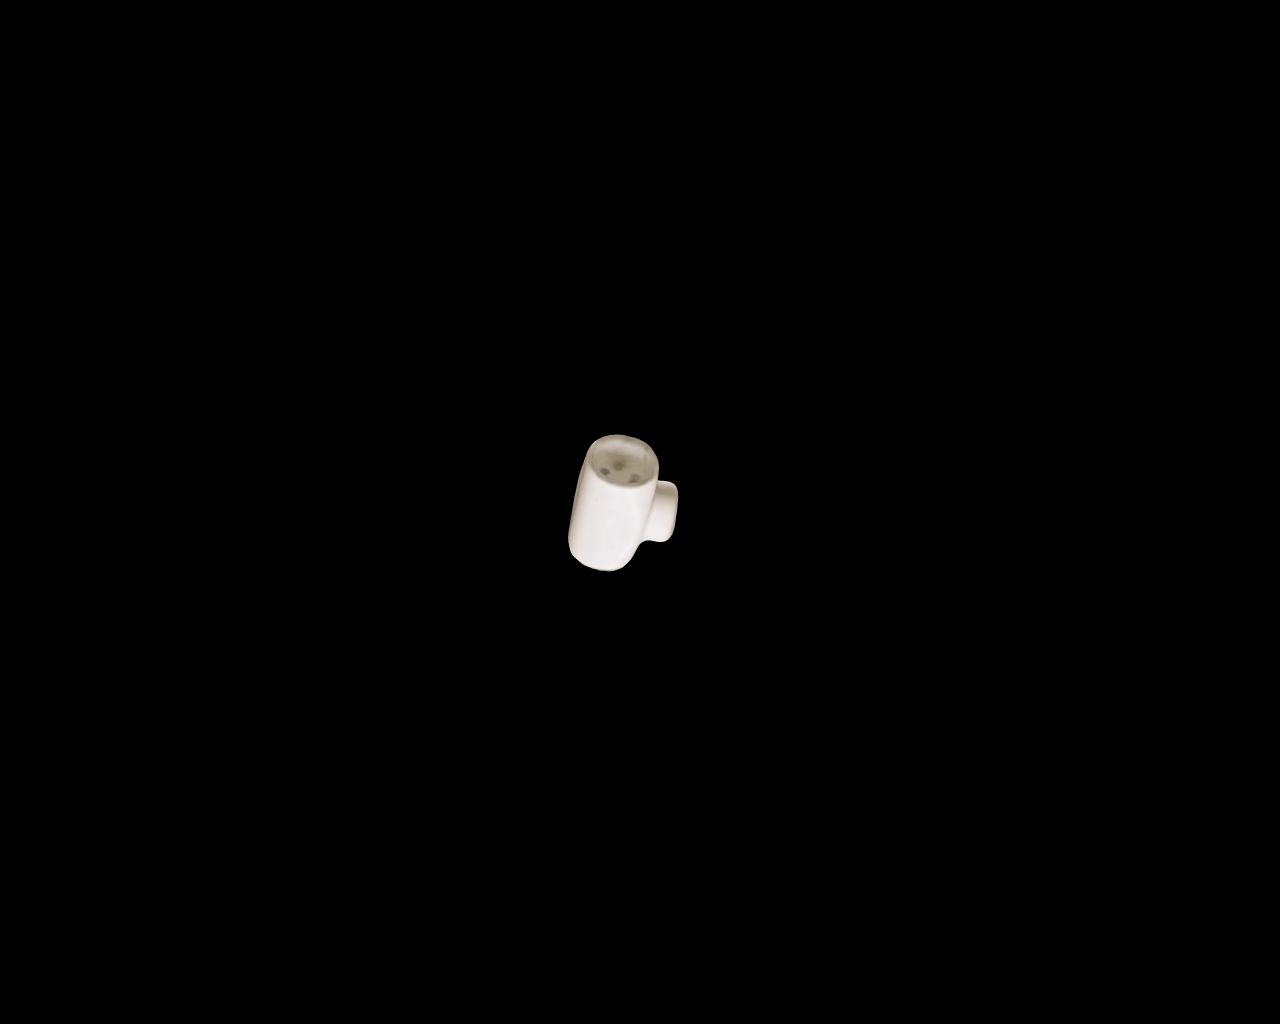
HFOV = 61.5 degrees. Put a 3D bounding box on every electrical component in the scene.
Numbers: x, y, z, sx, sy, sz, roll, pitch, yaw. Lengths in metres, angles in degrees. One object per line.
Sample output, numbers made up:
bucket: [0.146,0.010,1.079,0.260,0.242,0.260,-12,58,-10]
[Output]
electrical component: [0.001,-0.003,0.650,0.079,0.044,0.077,8,-43,-8]
